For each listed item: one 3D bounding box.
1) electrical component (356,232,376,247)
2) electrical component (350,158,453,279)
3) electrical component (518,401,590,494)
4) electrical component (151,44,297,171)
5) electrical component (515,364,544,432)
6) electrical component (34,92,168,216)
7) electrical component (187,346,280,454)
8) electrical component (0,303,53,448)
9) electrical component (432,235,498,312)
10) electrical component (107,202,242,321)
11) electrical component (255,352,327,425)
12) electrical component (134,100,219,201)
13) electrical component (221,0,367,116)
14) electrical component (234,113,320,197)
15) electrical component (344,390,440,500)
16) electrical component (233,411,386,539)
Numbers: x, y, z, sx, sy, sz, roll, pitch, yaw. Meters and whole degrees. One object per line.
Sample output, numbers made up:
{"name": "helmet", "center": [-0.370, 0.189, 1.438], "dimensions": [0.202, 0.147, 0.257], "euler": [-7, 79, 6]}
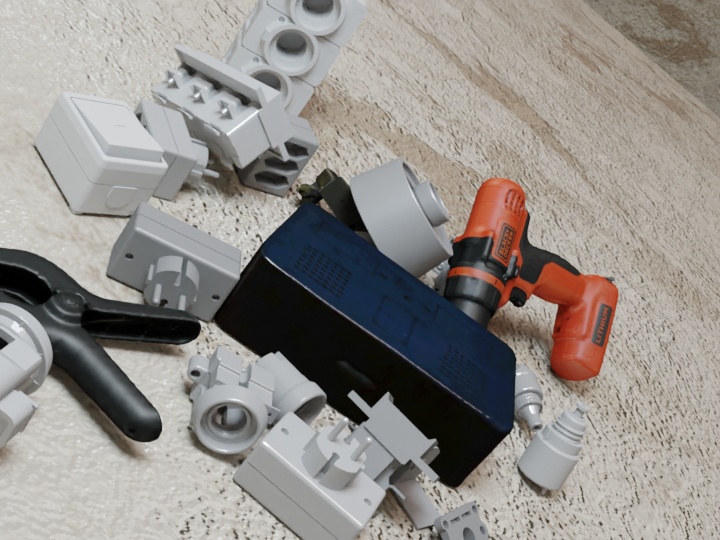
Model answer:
{"name": "electrical component", "center": [0.000, 0.000, 0.928], "dimensions": [0.045, 0.045, 0.055], "euler": [25, 30, -23]}
{"name": "electrical component", "center": [0.044, -0.048, 0.949], "dimensions": [0.108, 0.060, 0.108], "euler": [58, 12, -20]}
{"name": "electrical component", "center": [0.161, 0.142, 0.873], "dimensions": [0.040, 0.078, 0.040], "euler": [27, 14, -8]}
{"name": "electrical component", "center": [-0.122, -0.138, 0.929], "dimensions": [0.121, 0.063, 0.078], "euler": [33, -25, 39]}
{"name": "electrical component", "center": [0.144, 0.114, 0.937], "dimensions": [0.035, 0.035, 0.061], "euler": [20, 34, -32]}
{"name": "electrical component", "center": [-0.198, -0.094, 0.817], "dimensions": [0.062, 0.061, 0.096], "euler": [2, 44, -49]}
{"name": "electrical component", "center": [-0.083, 0.086, 0.695], "dimensions": [0.066, 0.048, 0.055], "euler": [30, 21, -16]}
{"name": "electrical component", "center": [-0.206, 0.053, 0.586], "dimensions": [0.078, 0.058, 0.057], "euler": [38, 30, 1]}
{"name": "electrical component", "center": [0.104, 0.011, 1.041], "dimensions": [0.081, 0.042, 0.064], "euler": [41, 31, 7]}
{"name": "electrical component", "center": [-0.132, 0.005, 0.758], "dimensions": [0.083, 0.047, 0.075], "euler": [27, 29, -20]}
{"name": "electrical component", "center": [-0.052, 0.084, 0.742], "dimensions": [0.046, 0.040, 0.040], "euler": [45, 27, 25]}
{"name": "electrical component", "center": [-0.151, -0.094, 0.889], "dimensions": [0.077, 0.047, 0.065], "euler": [15, 35, -37]}
{"name": "electrical component", "center": [-0.070, -0.234, 1.091], "dimensions": [0.089, 0.150, 0.061], "euler": [27, 28, -20]}
{"name": "electrical component", "center": [-0.083, -0.120, 0.990], "dimensions": [0.047, 0.065, 0.076], "euler": [14, 35, -37]}
{"name": "electrical component", "center": [0.014, 0.122, 0.728], "dimensions": [0.081, 0.064, 0.042], "euler": [44, -6, 13]}
{"name": "electrical component", "center": [-0.021, 0.124, 0.676], "dimensions": [0.083, 0.075, 0.047], "euler": [40, 27, 4]}
